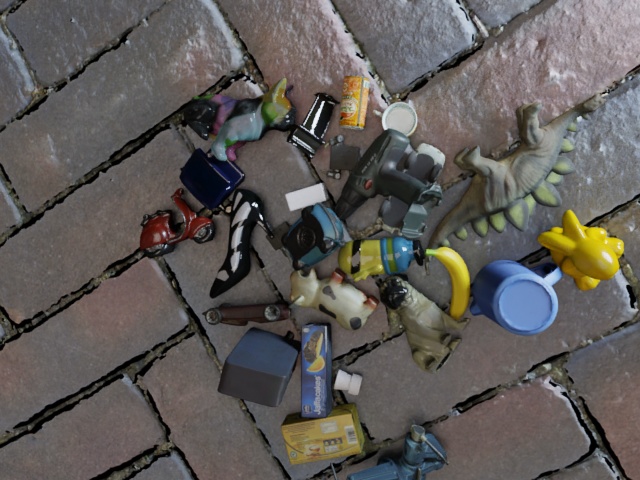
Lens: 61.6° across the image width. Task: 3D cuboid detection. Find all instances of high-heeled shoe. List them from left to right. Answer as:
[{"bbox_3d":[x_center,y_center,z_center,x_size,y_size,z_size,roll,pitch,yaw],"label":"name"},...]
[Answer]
[{"bbox_3d":[-0.206,0.007,1.210,0.248,0.086,0.145,-46,75,15],"label":"high-heeled shoe"}]

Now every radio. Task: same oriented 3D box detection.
[{"bbox_3d":[-0.122,0.265,1.146,0.131,0.229,0.073,16,100,3],"label":"radio"}]

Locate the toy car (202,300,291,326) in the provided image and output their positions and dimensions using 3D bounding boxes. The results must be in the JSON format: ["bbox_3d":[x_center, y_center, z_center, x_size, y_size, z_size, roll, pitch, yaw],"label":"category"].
[{"bbox_3d":[-0.164,0.167,1.210,0.202,0.089,0.053,-6,93,10],"label":"toy car"}]

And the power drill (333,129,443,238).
[{"bbox_3d":[0.135,-0.090,1.075,0.207,0.086,0.232,50,120,44],"label":"power drill"}]

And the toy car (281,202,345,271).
[{"bbox_3d":[-0.002,-0.003,1.146,0.161,0.103,0.109,-46,63,36],"label":"toy car"}]

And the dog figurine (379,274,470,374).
[{"bbox_3d":[0.200,0.181,1.156,0.191,0.121,0.172,35,121,30],"label":"dog figurine"}]

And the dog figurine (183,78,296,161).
[{"bbox_3d":[-0.159,-0.279,1.150,0.219,0.108,0.191,-41,86,8],"label":"dog figurine"}]

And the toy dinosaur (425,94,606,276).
[{"bbox_3d":[0.361,-0.111,1.074,0.471,0.105,0.198,-39,93,23],"label":"toy dinosaur"}]

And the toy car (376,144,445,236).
[{"bbox_3d":[0.190,-0.104,1.129,0.074,0.056,0.201,31,105,12],"label":"toy car"}]

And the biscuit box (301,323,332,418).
[{"bbox_3d":[-0.008,0.287,1.193,0.059,0.063,0.202,-1,85,11],"label":"biscuit box"}]

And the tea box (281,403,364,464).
[{"bbox_3d":[0.007,0.440,1.223,0.170,0.068,0.098,-12,92,12],"label":"tea box"}]

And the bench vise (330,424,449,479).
[{"bbox_3d":[0.151,0.502,1.151,0.241,0.129,0.223,-4,126,-21],"label":"bench vise"}]

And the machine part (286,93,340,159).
[{"bbox_3d":[-0.013,-0.248,1.133,0.084,0.039,0.139,32,80,-21],"label":"machine part"}]

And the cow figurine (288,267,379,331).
[{"bbox_3d":[0.018,0.128,1.179,0.195,0.085,0.127,36,96,3],"label":"cow figurine"}]

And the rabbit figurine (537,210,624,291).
[{"bbox_3d":[0.509,0.018,1.026,0.162,0.173,0.122,45,106,-2],"label":"rabbit figurine"}]

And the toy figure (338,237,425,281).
[{"bbox_3d":[0.128,0.034,1.146,0.180,0.082,0.089,-13,84,16],"label":"toy figure"}]

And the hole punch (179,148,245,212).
[{"bbox_3d":[-0.248,-0.136,1.192,0.142,0.092,0.116,45,106,-1],"label":"hole punch"}]

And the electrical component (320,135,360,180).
[{"bbox_3d":[0.045,-0.172,1.153,0.078,0.045,0.102,12,99,10],"label":"electrical component"}]

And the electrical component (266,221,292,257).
[{"bbox_3d":[-0.086,-0.011,1.209,0.063,0.021,0.094,-38,89,12],"label":"electrical component"}]

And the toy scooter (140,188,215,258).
[{"bbox_3d":[-0.338,-0.041,1.226,0.184,0.075,0.135,-17,94,9],"label":"toy scooter"}]
